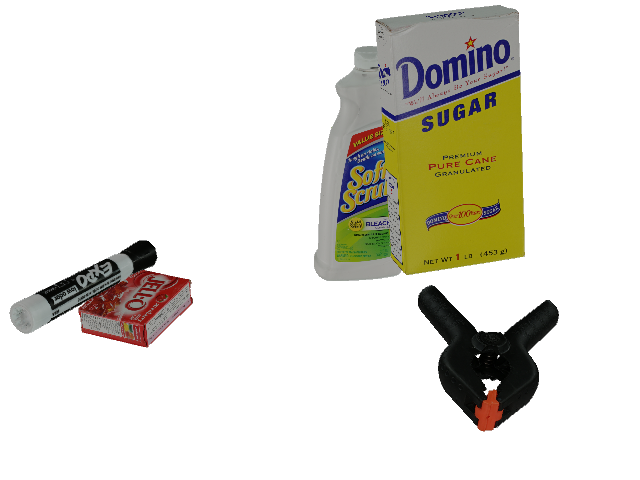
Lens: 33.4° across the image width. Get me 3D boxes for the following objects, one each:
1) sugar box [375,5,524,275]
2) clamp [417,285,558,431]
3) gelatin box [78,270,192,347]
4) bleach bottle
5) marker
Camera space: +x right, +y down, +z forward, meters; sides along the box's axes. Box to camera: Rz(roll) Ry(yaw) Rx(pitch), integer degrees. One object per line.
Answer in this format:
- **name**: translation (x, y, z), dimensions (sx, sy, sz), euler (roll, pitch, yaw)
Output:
- **sugar box**: translation (0.092, -0.070, 0.746), dimensions (0.093, 0.176, 0.048), euler (-9, 22, -9)
- **clamp**: translation (0.146, 0.091, 0.869), dimensions (0.120, 0.039, 0.171), euler (-3, 33, 0)
- **gelatin box**: translation (-0.175, 0.061, 1.017), dimensions (0.073, 0.030, 0.089), euler (11, 31, 22)
- **bleach bottle**: translation (0.043, -0.082, 1.149), dimensions (0.102, 0.251, 0.068), euler (-3, 25, -6)
- **marker**: translation (-0.140, 0.025, 0.652), dimensions (0.020, 0.020, 0.120), euler (0, 18, 30)
